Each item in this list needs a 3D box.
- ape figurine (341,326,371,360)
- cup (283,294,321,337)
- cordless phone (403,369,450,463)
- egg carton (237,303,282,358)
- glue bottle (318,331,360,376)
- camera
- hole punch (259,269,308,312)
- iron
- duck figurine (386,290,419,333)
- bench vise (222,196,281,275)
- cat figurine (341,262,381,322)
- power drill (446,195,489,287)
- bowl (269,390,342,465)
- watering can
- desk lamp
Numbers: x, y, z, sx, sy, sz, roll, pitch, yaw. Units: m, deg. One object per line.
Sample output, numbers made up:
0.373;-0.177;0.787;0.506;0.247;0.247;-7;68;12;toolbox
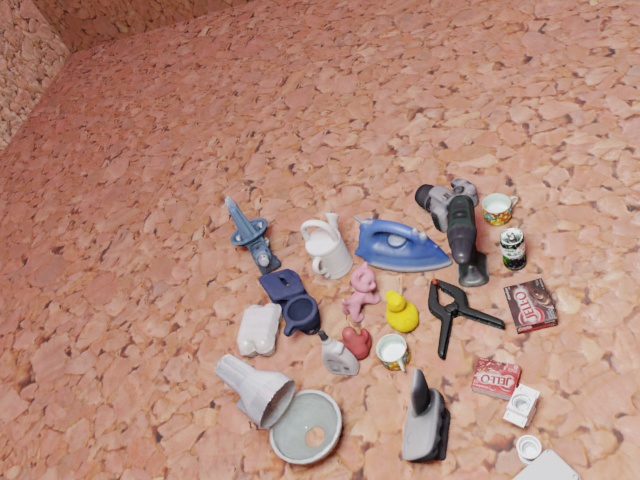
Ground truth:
0.080;0.237;1.361;0.077;0.092;0.076;-18;46;10;ape figurine
-0.042;0.209;1.442;0.091;0.095;0.118;16;60;35;cup
0.196;0.350;1.140;0.094;0.185;0.147;-5;49;22;cordless phone
-0.155;0.234;1.491;0.107;0.070;0.150;-8;49;19;egg carton
0.032;0.255;1.310;0.078;0.174;0.037;0;52;26;glue bottle
0.331;-0.116;1.548;0.143;0.101;0.136;-40;46;-12;camera
-0.098;0.125;1.544;0.101;0.091;0.108;-36;45;-8;hole punch
0.207;-0.001;1.476;0.257;0.142;0.119;9;56;31;iron
0.190;0.165;1.377;0.077;0.086;0.104;-29;45;-1;duck figurine
-0.189;-0.021;1.624;0.121;0.220;0.206;-44;47;-15;bench vise
0.098;0.123;1.435;0.067;0.118;0.128;28;67;40;cat figurine
0.345;0.016;1.348;0.075;0.209;0.229;-9;48;18;power drill
-0.022;0.420;1.259;0.167;0.075;0.167;-13;47;15;bowl
0.012;0.005;1.525;0.100;0.195;0.172;-16;46;12;watering can
-0.137;0.345;1.282;0.202;0.214;0.118;21;62;37;desk lamp
